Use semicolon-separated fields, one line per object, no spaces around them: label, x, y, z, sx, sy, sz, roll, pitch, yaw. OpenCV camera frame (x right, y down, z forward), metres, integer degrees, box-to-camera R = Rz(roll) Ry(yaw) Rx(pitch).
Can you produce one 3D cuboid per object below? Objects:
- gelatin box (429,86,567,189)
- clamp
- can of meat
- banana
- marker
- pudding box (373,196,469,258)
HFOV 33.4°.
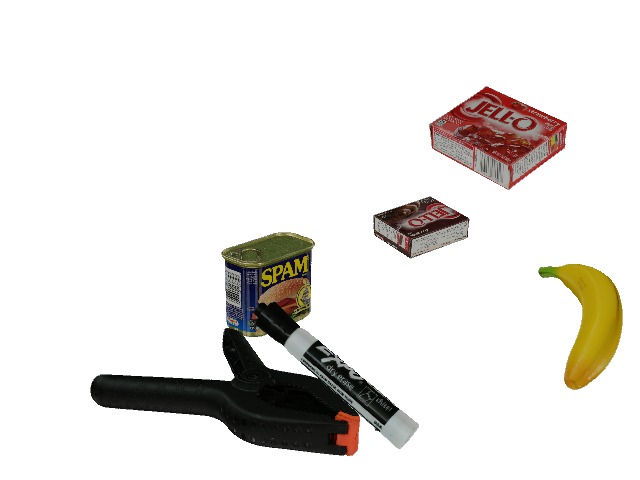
gelatin box;0.147;-0.088;0.889;0.073;0.030;0.089;-34;48;-26
clamp;-0.052;0.119;0.846;0.210;0.036;0.164;12;20;29
can of meat;-0.054;0.046;1.128;0.058;0.084;0.101;18;26;40
banana;0.258;0.074;1.030;0.070;0.037;0.197;-28;23;18
marker;0.007;0.078;0.640;0.121;0.020;0.020;39;11;13
pudding box;0.148;-0.020;1.568;0.113;0.039;0.090;-21;33;-28
